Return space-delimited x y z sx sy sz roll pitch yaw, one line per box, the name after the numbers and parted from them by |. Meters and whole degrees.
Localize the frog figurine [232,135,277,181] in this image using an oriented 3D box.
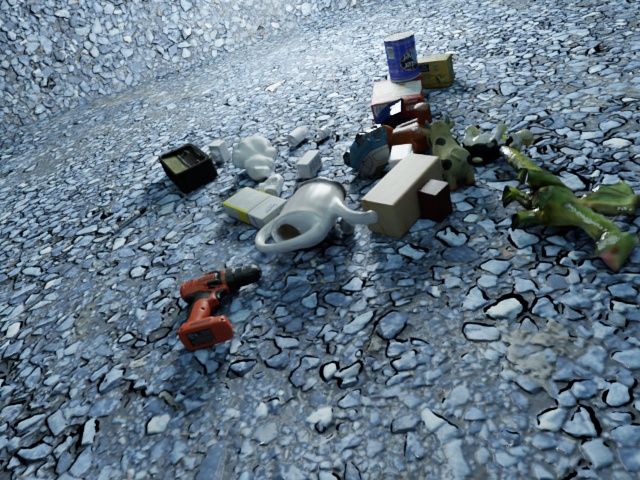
-0.198 -0.246 1.546 0.137 0.121 0.162 1 21 -6 | frog figurine

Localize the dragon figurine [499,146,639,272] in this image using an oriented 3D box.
0.509 -0.091 1.038 0.243 0.119 0.420 6 39 5 | dragon figurine

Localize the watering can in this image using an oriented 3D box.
0.004 -0.059 1.168 0.345 0.102 0.229 -14 31 33 | watering can
